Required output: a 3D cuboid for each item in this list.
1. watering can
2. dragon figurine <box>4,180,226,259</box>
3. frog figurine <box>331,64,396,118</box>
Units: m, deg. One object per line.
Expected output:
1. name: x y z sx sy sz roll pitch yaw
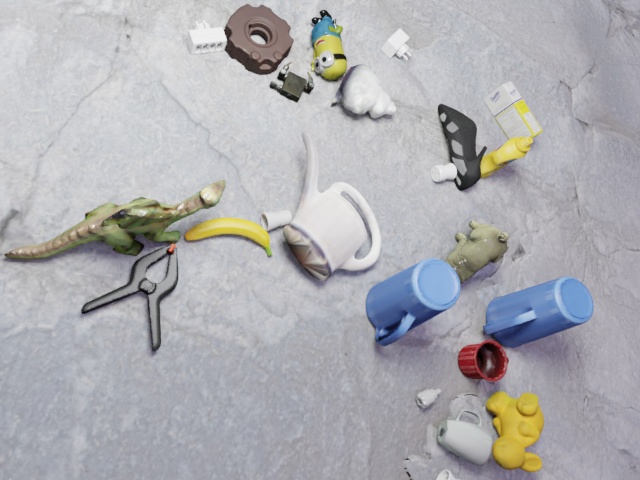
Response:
1. watering can: 0.004 -0.059 1.174 0.227 0.103 0.345 -42 103 -26
2. dragon figurine: -0.370 -0.038 0.964 0.413 0.240 0.122 -20 88 -27
3. frog figurine: 0.128 -0.373 1.328 0.159 0.120 0.140 25 47 0
